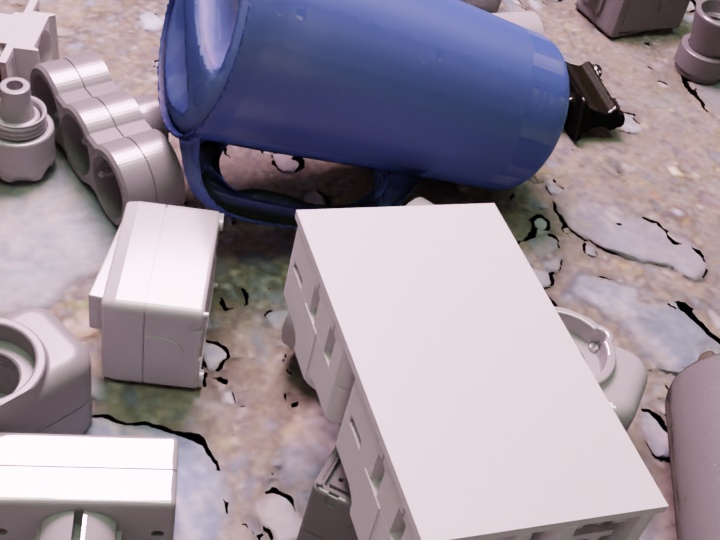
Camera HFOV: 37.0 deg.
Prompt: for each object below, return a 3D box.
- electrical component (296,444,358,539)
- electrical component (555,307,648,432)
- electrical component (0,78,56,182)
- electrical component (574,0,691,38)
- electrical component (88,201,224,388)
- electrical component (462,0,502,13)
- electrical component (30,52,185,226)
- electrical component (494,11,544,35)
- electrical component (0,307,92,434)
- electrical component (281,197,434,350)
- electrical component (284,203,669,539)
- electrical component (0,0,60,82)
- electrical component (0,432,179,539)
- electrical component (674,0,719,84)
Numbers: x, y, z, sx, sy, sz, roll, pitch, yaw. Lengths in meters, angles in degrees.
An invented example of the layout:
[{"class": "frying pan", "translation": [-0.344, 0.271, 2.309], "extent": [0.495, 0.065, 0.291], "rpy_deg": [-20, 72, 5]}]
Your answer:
[{"class": "electrical component", "translation": [0.017, 0.105, 0.522], "extent": [0.062, 0.061, 0.096], "rpy_deg": [24, 38, 10]}, {"class": "electrical component", "translation": [0.102, 0.060, 0.583], "extent": [0.095, 0.059, 0.053], "rpy_deg": [24, 45, 12]}, {"class": "electrical component", "translation": [-0.210, -0.088, 0.660], "extent": [0.043, 0.062, 0.043], "rpy_deg": [6, 44, -6]}, {"class": "electrical component", "translation": [0.233, -0.238, 0.911], "extent": [0.096, 0.061, 0.061], "rpy_deg": [-15, 51, -26]}, {"class": "electrical component", "translation": [-0.110, 0.008, 0.586], "extent": [0.061, 0.061, 0.096], "rpy_deg": [7, 44, -6]}, {"class": "electrical component", "translation": [0.070, -0.231, 0.865], "extent": [0.099, 0.064, 0.099], "rpy_deg": [6, 44, -6]}, {"class": "electrical component", "translation": [-0.146, -0.089, 0.682], "extent": [0.074, 0.052, 0.138], "rpy_deg": [-22, 54, -30]}, {"class": "electrical component", "translation": [0.096, -0.176, 0.831], "extent": [0.081, 0.043, 0.043], "rpy_deg": [-8, 48, -20]}, {"class": "electrical component", "translation": [-0.179, 0.063, 0.517], "extent": [0.054, 0.059, 0.095], "rpy_deg": [39, 50, 25]}, {"class": "electrical component", "translation": [0.000, 0.000, 0.625], "extent": [0.074, 0.052, 0.138], "rpy_deg": [33, 47, 20]}, {"class": "electrical component", "translation": [0.040, 0.054, 0.486], "extent": [0.105, 0.060, 0.186], "rpy_deg": [-3, 44, -20]}, {"class": "electrical component", "translation": [-0.241, -0.148, 0.728], "extent": [0.064, 0.042, 0.081], "rpy_deg": [8, 44, -3]}, {"class": "electrical component", "translation": [-0.126, 0.118, 0.482], "extent": [0.083, 0.047, 0.075], "rpy_deg": [3, 45, -10]}, {"class": "electrical component", "translation": [0.285, -0.186, 0.875], "extent": [0.045, 0.055, 0.045], "rpy_deg": [6, 44, -6]}]
